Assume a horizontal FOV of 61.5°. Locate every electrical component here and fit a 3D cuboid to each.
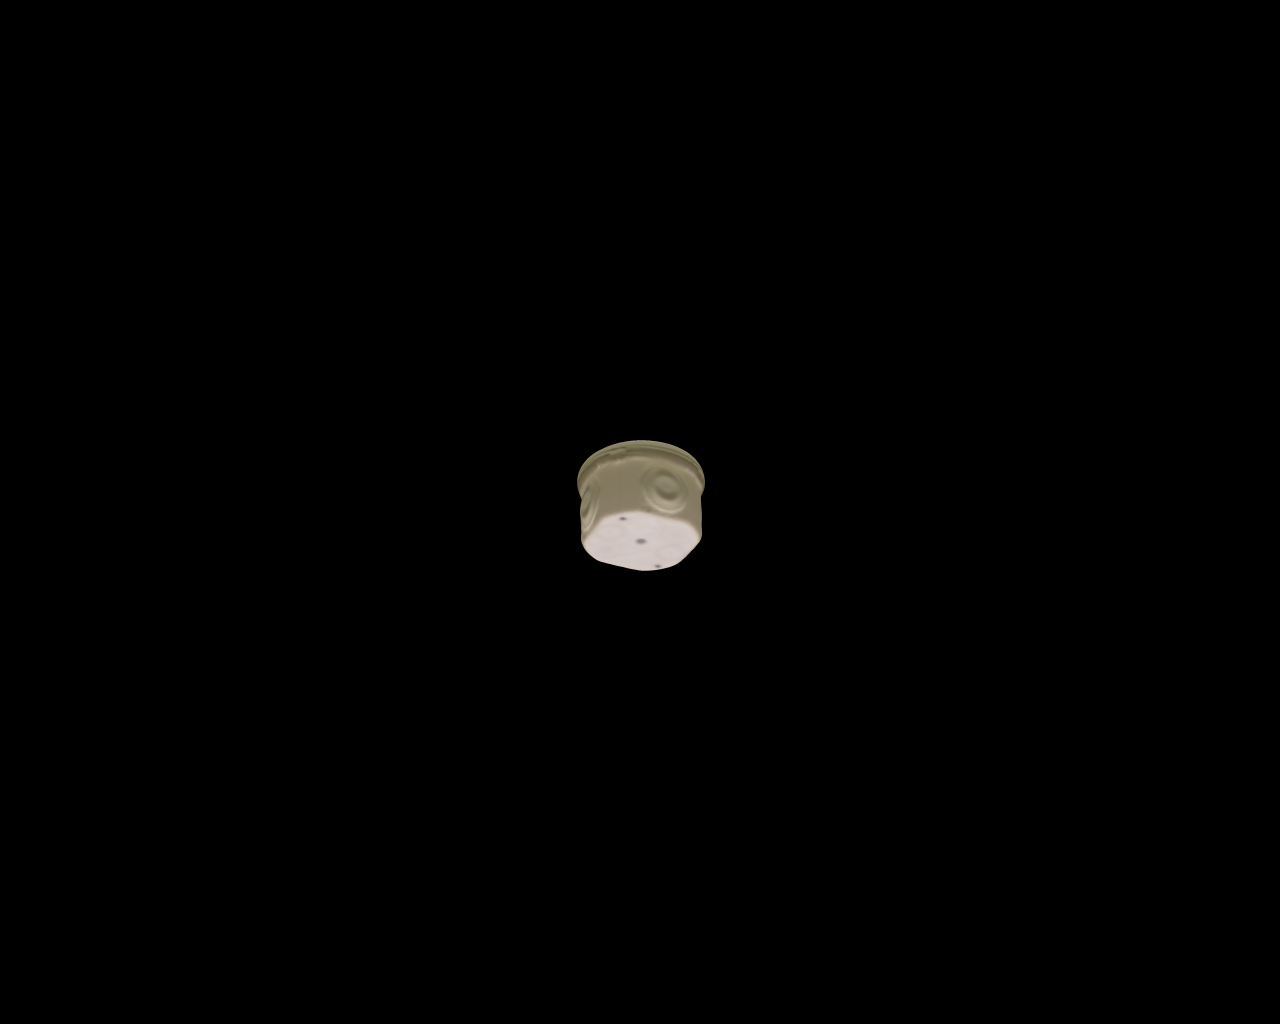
[{"bbox_3d":[0.001,-0.003,0.650,0.080,0.051,0.080,0,-33,0],"label":"electrical component"}]
